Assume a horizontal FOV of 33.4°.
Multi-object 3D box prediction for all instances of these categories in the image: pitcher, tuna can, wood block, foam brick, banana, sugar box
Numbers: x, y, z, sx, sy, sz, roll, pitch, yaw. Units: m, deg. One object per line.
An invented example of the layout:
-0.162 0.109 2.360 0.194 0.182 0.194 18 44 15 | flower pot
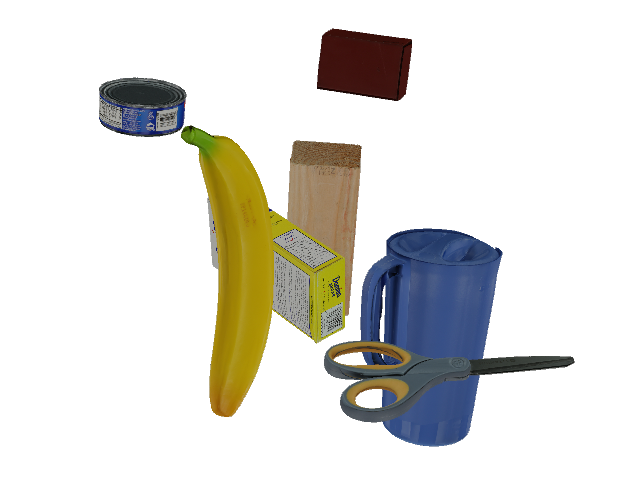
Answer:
0.126 0.116 1.256 0.149 0.243 0.145 7 18 9 | pitcher
-0.177 -0.133 1.062 0.086 0.034 0.086 6 25 -3 | tuna can
0.001 -0.017 1.390 0.090 0.206 0.091 4 25 0 | wood block
0.040 -0.161 0.977 0.078 0.051 0.053 10 19 11 | foam brick
-0.058 0.015 0.695 0.037 0.198 0.069 11 24 41 | banana
-0.047 0.022 1.098 0.048 0.093 0.176 -25 43 -30 | sugar box

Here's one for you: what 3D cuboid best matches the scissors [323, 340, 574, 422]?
0.100 0.113 0.845 0.202 0.016 0.096 5 35 8 | scissors
